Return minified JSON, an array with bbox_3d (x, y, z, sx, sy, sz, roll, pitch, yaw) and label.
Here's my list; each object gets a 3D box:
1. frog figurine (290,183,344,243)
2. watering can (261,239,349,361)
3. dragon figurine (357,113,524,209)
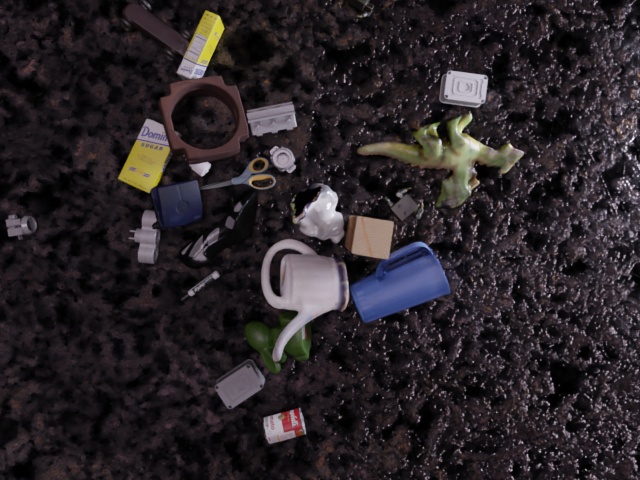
[{"bbox_3d":[0.004,-0.068,1.355,0.157,0.123,0.138,34,80,-39],"label":"frog figurine"},{"bbox_3d":[-0.033,0.140,1.277,0.224,0.101,0.356,4,50,-13],"label":"watering can"},{"bbox_3d":[0.323,-0.196,1.362,0.409,0.123,0.241,-16,100,7],"label":"dragon figurine"}]
